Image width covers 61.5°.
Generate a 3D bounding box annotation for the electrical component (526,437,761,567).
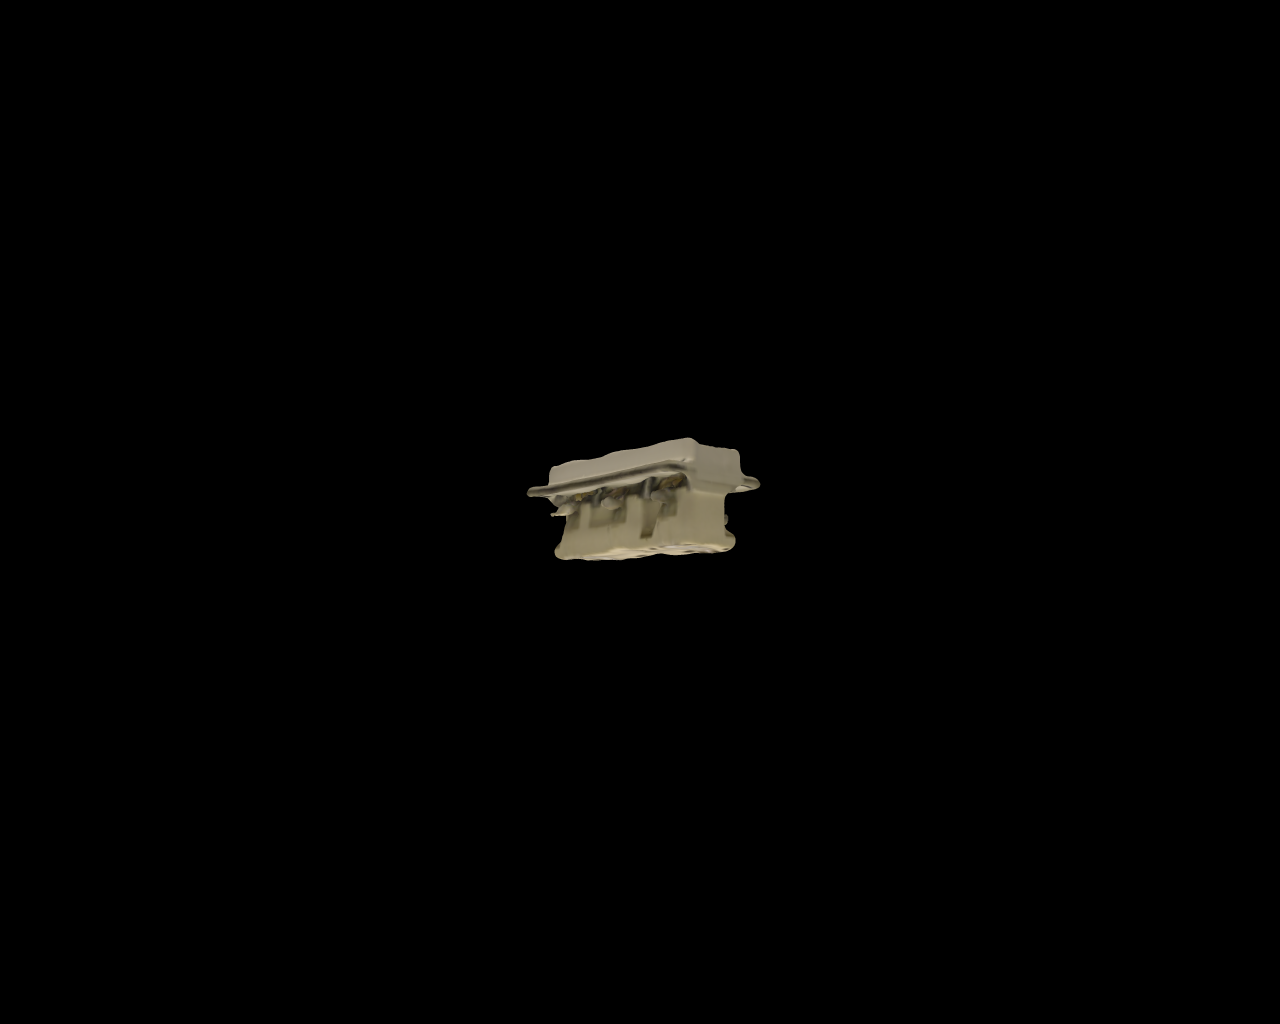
[{"bbox_3d":[0.001,-0.003,0.650,0.121,0.063,0.079,-8,-11,43],"label":"electrical component"}]
